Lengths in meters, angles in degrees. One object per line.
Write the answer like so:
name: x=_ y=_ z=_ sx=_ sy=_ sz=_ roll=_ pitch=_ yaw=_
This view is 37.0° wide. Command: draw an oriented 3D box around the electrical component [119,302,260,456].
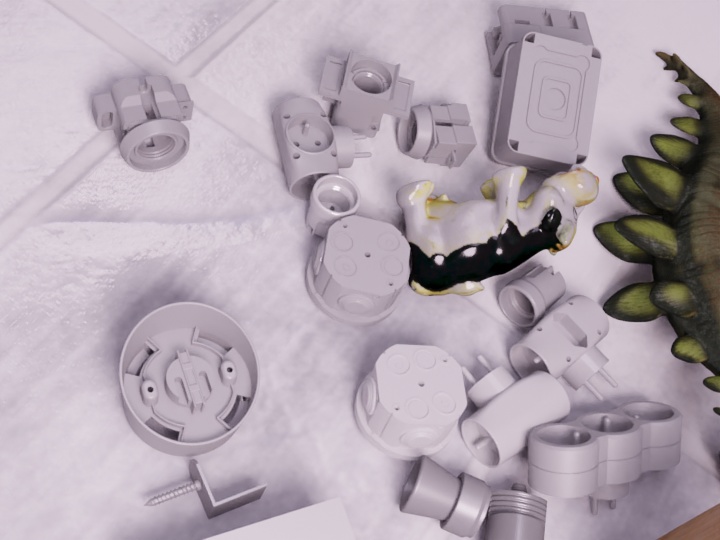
electrical component: x=-0.123 y=0.081 z=0.768 sx=0.099 sy=0.064 sz=0.099 roll=7 pitch=59 yaw=-12

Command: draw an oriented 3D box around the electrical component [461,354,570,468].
electrical component: x=0.110 y=0.101 z=0.836 sx=0.077 sy=0.043 sz=0.079 roll=-29 pitch=72 yaw=-28

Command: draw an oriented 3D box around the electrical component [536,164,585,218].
electrical component: x=0.178 y=-0.065 z=0.938 sx=0.048 sy=0.062 sz=0.048 roll=13 pitch=47 yaw=-15

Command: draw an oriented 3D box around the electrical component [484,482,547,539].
electrical component: x=0.112 y=0.194 z=0.783 sx=0.043 sy=0.043 sz=0.081 roll=16 pitch=58 yaw=-7

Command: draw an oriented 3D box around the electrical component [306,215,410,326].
electrical component: x=0.000 y=0.000 z=0.858 sx=0.080 sy=0.051 sz=0.080 roll=7 pitch=60 yaw=-12

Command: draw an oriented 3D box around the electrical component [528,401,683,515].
electrical component: x=0.188 y=0.151 z=0.823 sx=0.138 sy=0.052 sz=0.073 roll=-9 pitch=106 yaw=-30

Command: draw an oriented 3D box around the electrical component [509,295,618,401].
electrical component: x=0.175 y=0.071 z=0.872 sx=0.077 sy=0.043 sz=0.079 roll=-35 pitch=75 yaw=-30

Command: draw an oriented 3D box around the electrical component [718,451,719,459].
electrical component: x=0.329 y=0.155 z=0.847 sx=0.080 sy=0.080 sz=0.051 roll=-3 pitch=67 yaw=-18

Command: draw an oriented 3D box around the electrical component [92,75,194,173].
electrical component: x=-0.171 y=-0.117 z=0.873 sx=0.078 sy=0.058 sz=0.057 roll=-12 pitch=62 yaw=-22

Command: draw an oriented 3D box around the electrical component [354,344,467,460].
electrical component: x=0.039 y=0.098 z=0.809 sx=0.080 sy=0.051 sz=0.080 roll=8 pitch=53 yaw=-11

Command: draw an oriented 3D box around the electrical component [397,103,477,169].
electrical component: x=0.067 y=-0.121 z=0.951 sx=0.055 sy=0.048 sz=0.066 roll=2 pitch=60 yaw=-24

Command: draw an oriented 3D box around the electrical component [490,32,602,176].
electrical component: x=0.165 y=-0.146 z=0.965 sx=0.078 sy=0.057 sz=0.113 roll=11 pitch=82 yaw=-10

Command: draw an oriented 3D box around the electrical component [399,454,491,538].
electrical component: x=0.062 y=0.165 z=0.784 sx=0.055 sy=0.045 sz=0.045 roll=24 pitch=57 yaw=-2

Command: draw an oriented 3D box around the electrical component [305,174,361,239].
electrical component: x=-0.024 y=-0.050 z=0.882 sx=0.040 sy=0.046 sz=0.040 roll=7 pitch=59 yaw=-12

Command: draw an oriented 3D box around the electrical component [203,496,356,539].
electrical component: x=-0.073 y=0.219 z=0.704 sx=0.150 sy=0.061 sz=0.089 roll=-13 pitch=65 yaw=-22

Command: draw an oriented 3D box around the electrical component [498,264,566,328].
electrical component: x=0.145 y=0.020 z=0.896 sx=0.046 sy=0.040 sz=0.040 roll=-34 pitch=75 yaw=-35

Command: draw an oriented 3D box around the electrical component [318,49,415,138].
electrical component: x=0.003 y=-0.151 z=0.939 sx=0.081 sy=0.063 sz=0.042 roll=15 pitch=59 yaw=-7

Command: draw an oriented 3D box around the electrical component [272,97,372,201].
electrical component: x=-0.029 y=-0.104 z=0.913 sx=0.079 sy=0.044 sz=0.077 roll=-5 pitch=63 yaw=-19

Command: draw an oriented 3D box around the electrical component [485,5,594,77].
electrical component: x=0.173 y=-0.213 z=1.031 sx=0.089 sy=0.050 sz=0.055 roll=2 pitch=59 yaw=-15
